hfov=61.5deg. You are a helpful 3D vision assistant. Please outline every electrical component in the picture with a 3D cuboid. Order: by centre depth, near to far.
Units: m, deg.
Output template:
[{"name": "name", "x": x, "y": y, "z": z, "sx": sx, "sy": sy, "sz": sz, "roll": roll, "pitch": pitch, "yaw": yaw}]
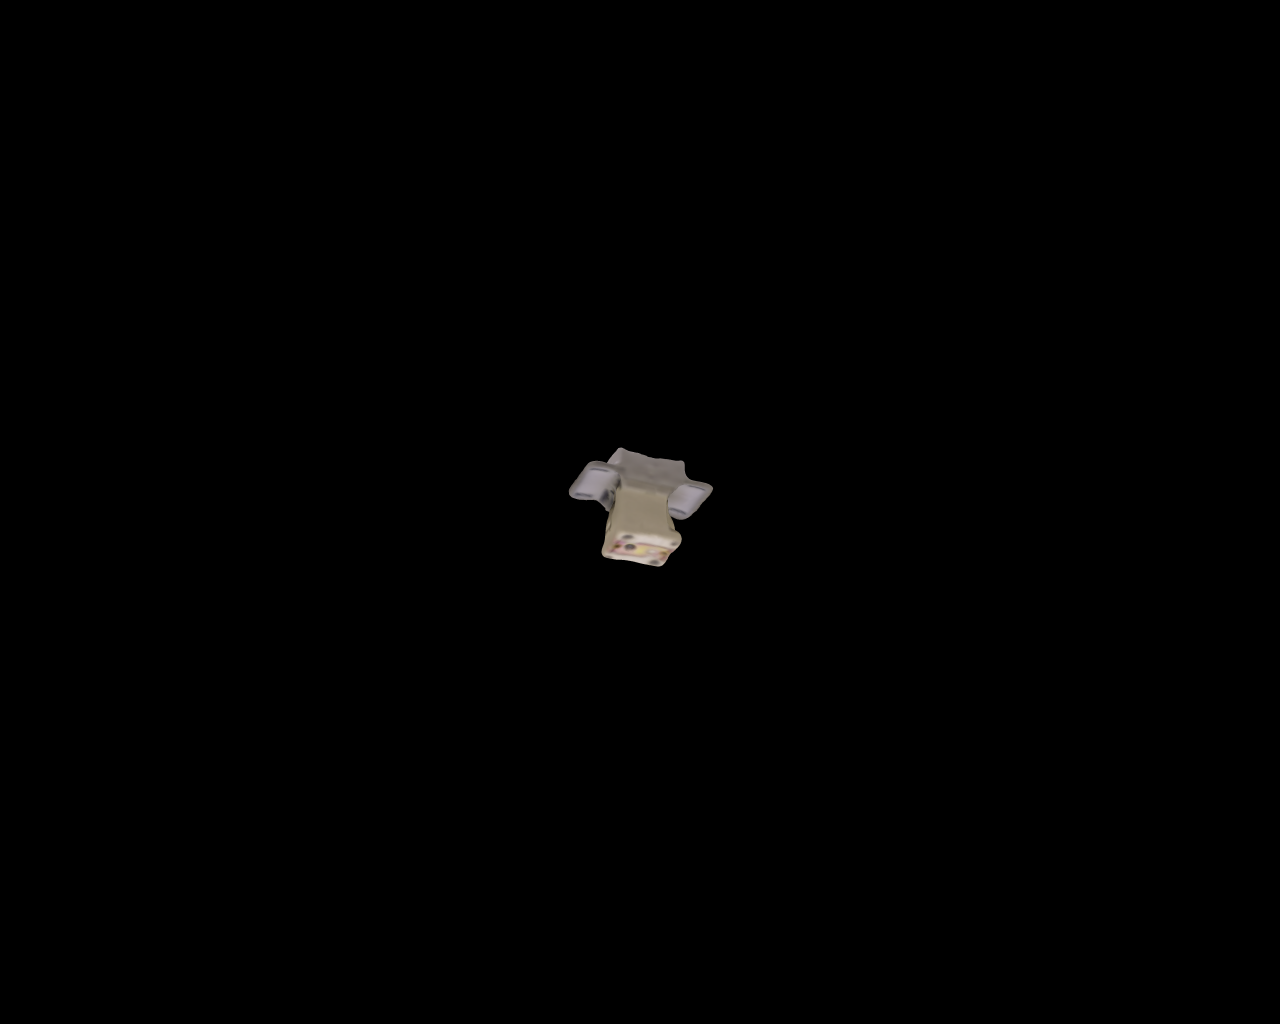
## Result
[{"name": "electrical component", "x": 0.001, "y": -0.003, "z": 0.650, "sx": 0.081, "sy": 0.064, "sz": 0.042, "roll": 11, "pitch": -32, "yaw": -18}]
